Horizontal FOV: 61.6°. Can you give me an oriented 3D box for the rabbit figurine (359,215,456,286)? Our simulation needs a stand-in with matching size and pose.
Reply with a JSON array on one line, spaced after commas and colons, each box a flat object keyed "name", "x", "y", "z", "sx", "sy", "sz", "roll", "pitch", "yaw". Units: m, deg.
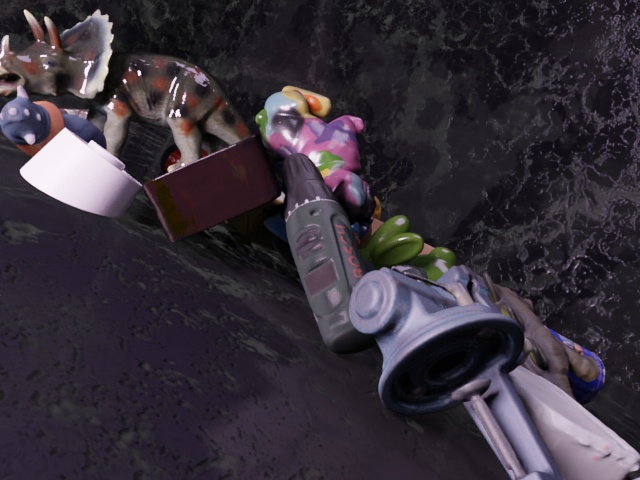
[{"name": "rabbit figurine", "x": 0.098, "y": 0.054, "z": 0.725, "sx": 0.170, "sy": 0.159, "sz": 0.121, "roll": 12, "pitch": 22, "yaw": -18}]

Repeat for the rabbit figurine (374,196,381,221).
[{"name": "rabbit figurine", "x": 0.089, "y": -0.020, "z": 1.022, "sx": 0.163, "sy": 0.122, "sz": 0.173, "roll": 25, "pitch": -35, "yaw": 43}]

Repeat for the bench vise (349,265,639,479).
[{"name": "bench vise", "x": 0.129, "y": 0.118, "z": 0.433, "sx": 0.223, "sy": 0.129, "sz": 0.241, "roll": 37, "pitch": 20, "yaw": -41}]

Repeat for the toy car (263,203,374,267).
[{"name": "toy car", "x": -0.002, "y": -0.002, "z": 0.784, "sx": 0.161, "sy": 0.102, "sz": 0.109, "roll": -24, "pitch": 43, "yaw": -37}]

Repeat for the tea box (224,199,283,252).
[{"name": "tea box", "x": -0.065, "y": -0.024, "z": 0.856, "sx": 0.169, "sy": 0.068, "sz": 0.098, "roll": 23, "pitch": 9, "yaw": -44}]

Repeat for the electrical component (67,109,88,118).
[{"name": "electrical component", "x": -0.381, "y": -0.191, "z": 0.887, "sx": 0.078, "sy": 0.045, "sz": 0.102, "roll": 1, "pitch": 6, "yaw": -4}]

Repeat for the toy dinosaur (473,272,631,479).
[{"name": "toy dinosaur", "x": 0.301, "y": 0.164, "z": 0.782, "sx": 0.198, "sy": 0.105, "sz": 0.472, "roll": 30, "pitch": 16, "yaw": -32}]

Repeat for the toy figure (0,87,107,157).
[{"name": "toy figure", "x": -0.293, "y": -0.115, "z": 0.587, "sx": 0.064, "sy": 0.058, "sz": 0.154, "roll": 53, "pitch": 7, "yaw": 8}]

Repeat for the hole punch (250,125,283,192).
[{"name": "hole punch", "x": -0.105, "y": -0.130, "z": 0.959, "sx": 0.142, "sy": 0.092, "sz": 0.116, "roll": 40, "pitch": 13, "yaw": -23}]

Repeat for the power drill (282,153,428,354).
[{"name": "power drill", "x": 0.046, "y": 0.027, "z": 0.588, "sx": 0.207, "sy": 0.086, "sz": 0.232, "roll": 42, "pitch": 26, "yaw": -44}]

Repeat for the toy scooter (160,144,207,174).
[{"name": "toy scooter", "x": -0.177, "y": -0.095, "z": 0.913, "sx": 0.135, "sy": 0.075, "sz": 0.183, "roll": 34, "pitch": 3, "yaw": 25}]

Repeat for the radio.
[{"name": "radio", "x": -0.119, "y": -0.069, "z": 0.636, "sx": 0.230, "sy": 0.131, "sz": 0.073, "roll": -119, "pitch": -174, "yaw": -79}]

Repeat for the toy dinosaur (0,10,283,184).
[{"name": "toy dinosaur", "x": -0.219, "y": -0.192, "z": 0.747, "sx": 0.405, "sy": 0.192, "sz": 0.131, "roll": 5, "pitch": 25, "yaw": -26}]

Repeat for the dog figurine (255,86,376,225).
[{"name": "dog figurine", "x": -0.011, "y": -0.103, "z": 0.735, "sx": 0.191, "sy": 0.108, "sz": 0.219, "roll": 26, "pitch": 37, "yaw": -12}]
